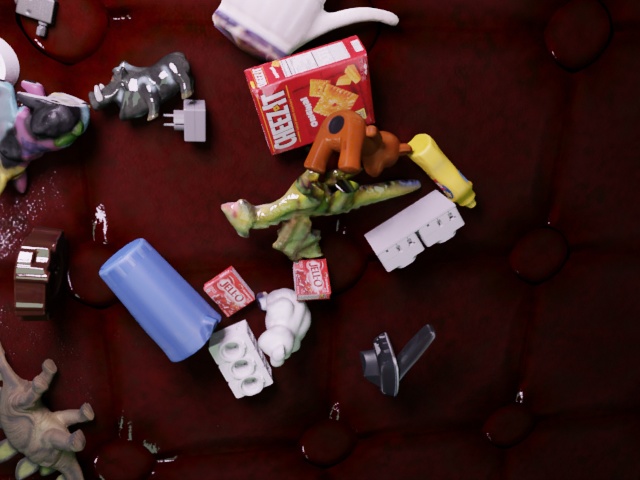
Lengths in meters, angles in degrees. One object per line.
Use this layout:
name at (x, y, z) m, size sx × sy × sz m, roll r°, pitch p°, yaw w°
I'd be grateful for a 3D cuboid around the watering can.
watering can at (-0.040, -0.410, 0.916) m, size 0.345 × 0.106 × 0.222 m, roll 27°, pitch 104°, yaw -22°

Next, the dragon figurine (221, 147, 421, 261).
dragon figurine at (0.003, -0.053, 1.062) m, size 0.410 × 0.125 × 0.238 m, roll 7°, pitch 131°, yaw -30°

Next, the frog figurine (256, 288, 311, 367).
frog figurine at (-0.074, 0.183, 1.089) m, size 0.123 × 0.162 × 0.135 m, roll -8°, pitch 112°, yaw -8°
